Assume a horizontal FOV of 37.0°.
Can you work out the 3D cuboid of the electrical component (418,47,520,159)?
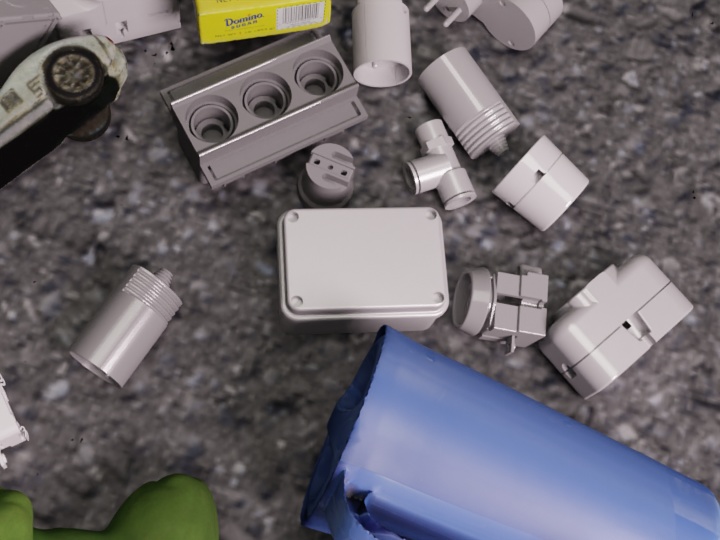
[{"bbox_3d":[0.083,-0.118,0.792,0.043,0.043,0.081,-31,79,-15],"label":"electrical component"}]

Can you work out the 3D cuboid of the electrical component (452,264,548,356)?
[{"bbox_3d":[0.097,0.025,0.748,0.055,0.048,0.066,10,71,-12],"label":"electrical component"}]

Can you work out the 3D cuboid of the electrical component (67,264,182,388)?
[{"bbox_3d":[-0.152,0.033,0.713,0.043,0.043,0.081,33,71,3],"label":"electrical component"}]

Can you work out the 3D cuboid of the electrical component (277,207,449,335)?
[{"bbox_3d":[0.000,0.000,0.736,0.113,0.057,0.078,-1,73,-8],"label":"electrical component"}]

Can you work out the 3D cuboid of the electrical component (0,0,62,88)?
[{"bbox_3d":[-0.262,-0.160,0.736,0.061,0.096,0.062,51,35,9],"label":"electrical component"}]

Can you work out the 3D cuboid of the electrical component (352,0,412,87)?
[{"bbox_3d":[0.016,-0.183,0.803,0.043,0.043,0.081,0,73,-7],"label":"electrical component"}]

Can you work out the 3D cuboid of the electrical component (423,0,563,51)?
[{"bbox_3d":[0.079,-0.215,0.817,0.138,0.052,0.073,40,72,6],"label":"electrical component"}]

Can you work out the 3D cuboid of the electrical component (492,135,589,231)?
[{"bbox_3d":[0.131,-0.061,0.775,0.047,0.055,0.055,42,72,2],"label":"electrical component"}]

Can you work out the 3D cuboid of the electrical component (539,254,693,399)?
[{"bbox_3d":[0.174,0.036,0.749,0.095,0.053,0.059,-38,81,-17],"label":"electrical component"}]

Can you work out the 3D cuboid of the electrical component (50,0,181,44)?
[{"bbox_3d":[-0.196,-0.246,0.786,0.089,0.061,0.150,-17,75,-12],"label":"electrical component"}]

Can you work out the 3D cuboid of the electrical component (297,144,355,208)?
[{"bbox_3d":[-0.023,-0.064,0.759,0.040,0.046,0.040,2,72,-7],"label":"electrical component"}]

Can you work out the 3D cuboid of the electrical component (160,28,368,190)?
[{"bbox_3d":[-0.068,-0.110,0.759,0.121,0.063,0.078,-26,78,-14],"label":"electrical component"}]

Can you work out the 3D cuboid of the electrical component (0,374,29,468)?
[{"bbox_3d":[-0.249,0.099,0.681,0.064,0.042,0.081,-25,78,-18],"label":"electrical component"}]
